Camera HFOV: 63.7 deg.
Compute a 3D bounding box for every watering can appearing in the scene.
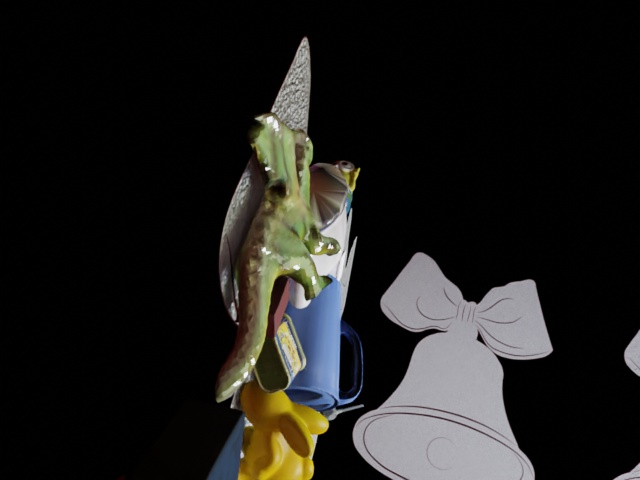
[{"bbox_3d":[0.003,-0.047,0.930,0.219,0.104,0.356,91,14,-48],"label":"watering can"}]

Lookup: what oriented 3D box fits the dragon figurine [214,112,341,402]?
[{"bbox_3d":[-0.064,-0.032,0.630,0.418,0.122,0.239,-67,148,-63],"label":"dragon figurine"}]
